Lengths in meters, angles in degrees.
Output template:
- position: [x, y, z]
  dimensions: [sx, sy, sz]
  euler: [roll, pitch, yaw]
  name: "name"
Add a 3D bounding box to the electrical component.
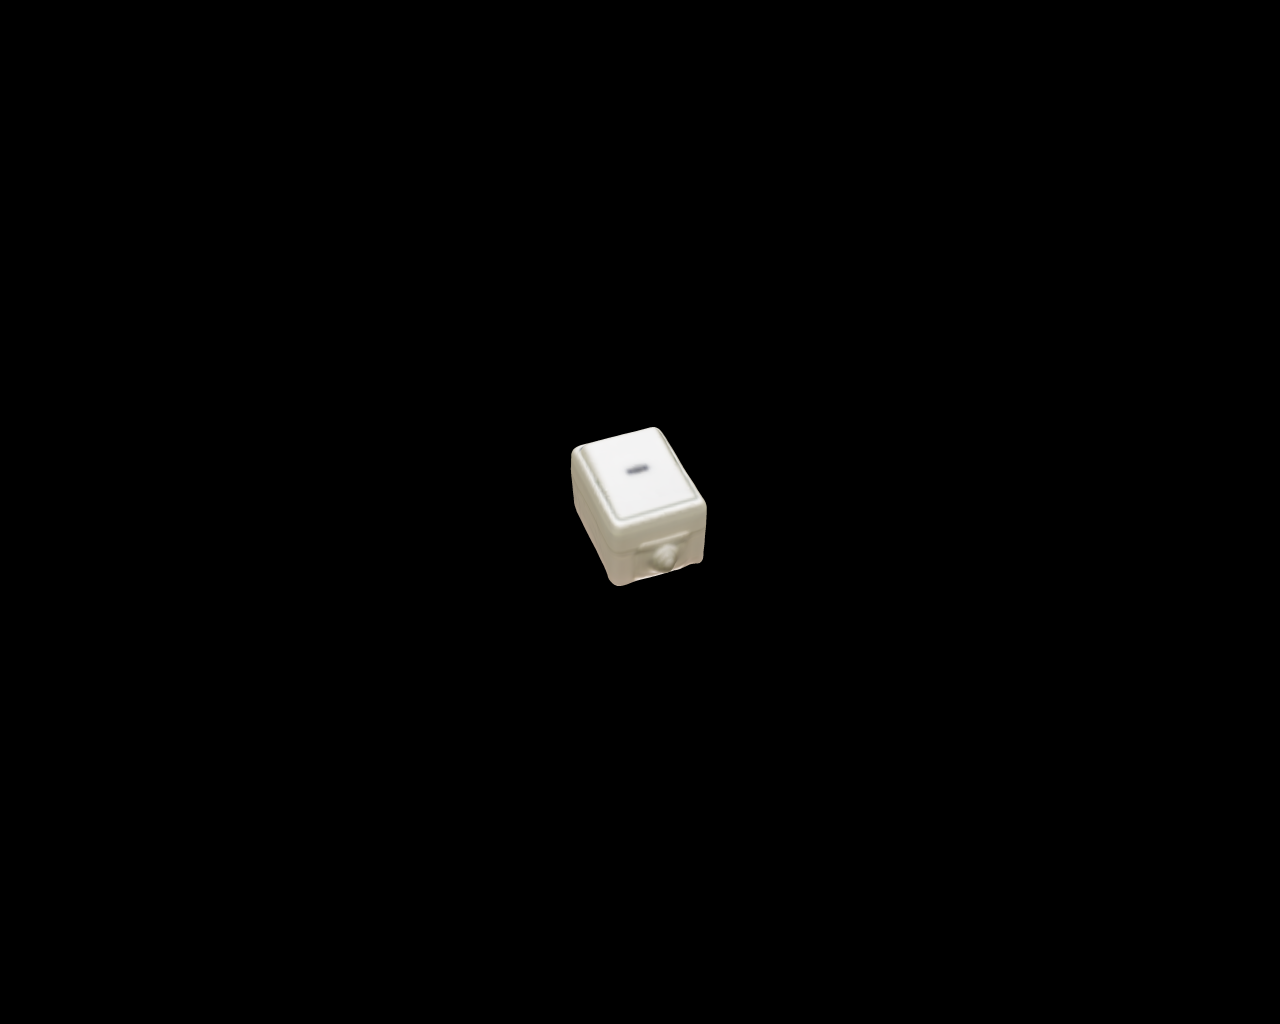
- position: [0.001, -0.003, 0.650]
  dimensions: [0.062, 0.061, 0.096]
  euler: [-15, 47, -15]
  name: "electrical component"
